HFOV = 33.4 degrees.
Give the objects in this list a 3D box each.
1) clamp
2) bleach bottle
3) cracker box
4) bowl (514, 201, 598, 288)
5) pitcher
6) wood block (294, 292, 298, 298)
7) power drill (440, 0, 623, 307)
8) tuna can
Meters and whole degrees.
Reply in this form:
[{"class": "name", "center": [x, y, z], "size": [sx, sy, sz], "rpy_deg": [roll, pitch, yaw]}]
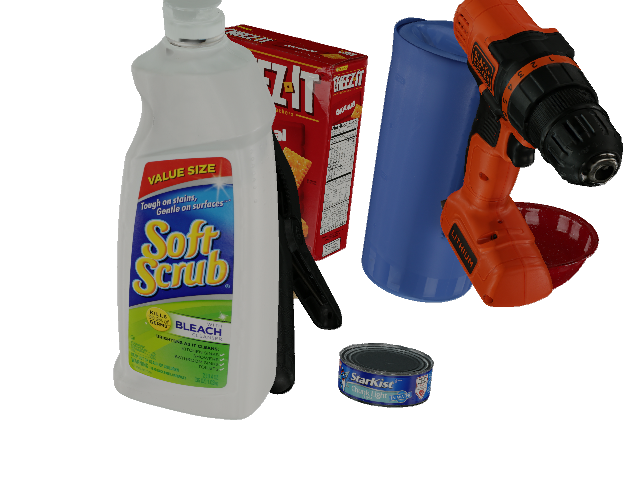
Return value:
[{"class": "clamp", "center": [-0.030, 0.000, 0.836], "size": [0.036, 0.210, 0.164], "rpy_deg": [-11, 3, 17]}, {"class": "bleach bottle", "center": [-0.074, -0.017, 0.602], "size": [0.103, 0.251, 0.068], "rpy_deg": [11, 34, 15]}, {"class": "cracker box", "center": [-0.046, -0.103, 1.119], "size": [0.164, 0.214, 0.071], "rpy_deg": [20, 27, 29]}, {"class": "bowl", "center": [0.222, 0.015, 1.179], "size": [0.162, 0.055, 0.162], "rpy_deg": [-1, 28, 0]}, {"class": "pitcher", "center": [0.112, -0.065, 0.949], "size": [0.145, 0.243, 0.149], "rpy_deg": [22, 29, 22]}, {"class": "wood block", "center": [-0.090, -0.009, 1.353], "size": [0.090, 0.090, 0.206], "rpy_deg": [-6, 28, -22]}, {"class": "power drill", "center": [0.131, -0.047, 0.699], "size": [0.057, 0.188, 0.184], "rpy_deg": [-8, 43, -12]}, {"class": "tuna can", "center": [0.058, 0.122, 0.968], "size": [0.086, 0.034, 0.086], "rpy_deg": [4, 12, -1]}]
